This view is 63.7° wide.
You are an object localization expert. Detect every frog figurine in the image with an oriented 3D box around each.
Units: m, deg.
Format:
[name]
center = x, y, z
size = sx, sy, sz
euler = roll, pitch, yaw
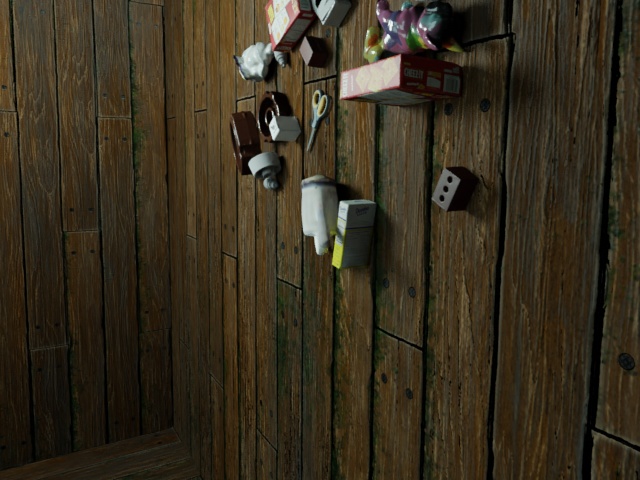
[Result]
[frog figurine]
center = -0.210, -0.641, 1.823
size = 0.158, 0.121, 0.140
euler = -30, 52, 18

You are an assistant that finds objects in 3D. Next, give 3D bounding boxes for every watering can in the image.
[watering can]
center = 0.004, -0.071, 1.402
size = 0.347, 0.104, 0.225
euler = 156, 111, -86
